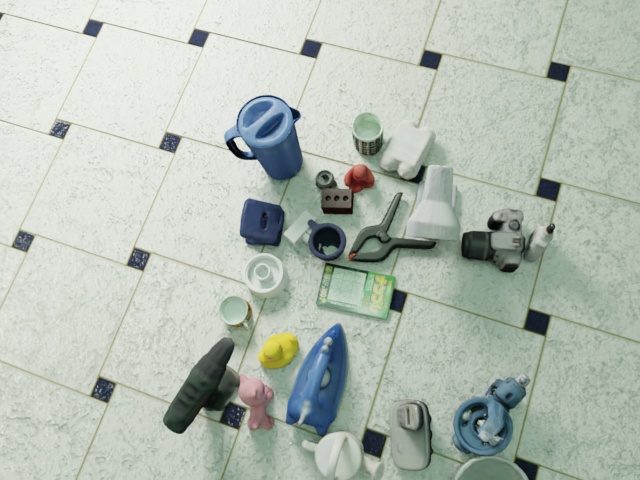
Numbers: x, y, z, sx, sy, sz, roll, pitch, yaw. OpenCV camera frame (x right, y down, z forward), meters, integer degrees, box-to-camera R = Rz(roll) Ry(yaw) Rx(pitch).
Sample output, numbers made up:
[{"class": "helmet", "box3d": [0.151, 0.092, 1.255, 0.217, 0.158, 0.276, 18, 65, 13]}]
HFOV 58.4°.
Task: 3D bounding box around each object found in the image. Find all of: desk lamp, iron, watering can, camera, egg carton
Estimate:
[{"class": "desk lamp", "box3d": [0.265, -0.073, 1.326, 0.117, 0.214, 0.203, 6, 75, 9]}, {"class": "iron", "box3d": [0.000, 0.301, 1.287, 0.118, 0.141, 0.258, 15, 76, 11]}, {"class": "watering can", "box3d": [0.048, 0.458, 1.209, 0.172, 0.194, 0.101, -6, 73, 5]}, {"class": "camera", "box3d": [0.406, -0.004, 1.350, 0.136, 0.101, 0.143, 3, 74, 8]}, {"class": "egg carton", "box3d": [0.221, -0.230, 1.452, 0.107, 0.069, 0.150, 25, 78, 13]}]

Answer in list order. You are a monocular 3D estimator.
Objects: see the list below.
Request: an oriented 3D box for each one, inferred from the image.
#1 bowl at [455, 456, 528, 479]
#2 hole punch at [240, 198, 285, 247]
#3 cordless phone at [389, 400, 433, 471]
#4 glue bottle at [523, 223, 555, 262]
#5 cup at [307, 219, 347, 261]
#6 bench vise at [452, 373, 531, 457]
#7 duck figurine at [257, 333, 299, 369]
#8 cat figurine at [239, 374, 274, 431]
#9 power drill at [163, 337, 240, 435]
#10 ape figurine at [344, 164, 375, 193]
[{"class": "bowl", "box3d": [0.359, 0.541, 1.212, 0.167, 0.075, 0.167, -2, 74, 6]}, {"class": "hole punch", "box3d": [-0.142, -0.045, 1.428, 0.101, 0.091, 0.109, 4, 75, 8]}, {"class": "cordless phone", "box3d": [0.194, 0.413, 1.210, 0.094, 0.185, 0.147, -6, 73, 5]}, {"class": "glue bottle", "box3d": [0.505, -0.005, 1.301, 0.037, 0.173, 0.078, 22, 78, 12]}, {"class": "cup", "box3d": [0.013, 0.005, 1.395, 0.092, 0.095, 0.117, -40, 74, -6]}, {"class": "bench vise", "box3d": [0.355, 0.354, 1.190, 0.121, 0.220, 0.207, 24, 78, 13]}, {"class": "duck figurine", "box3d": [-0.101, 0.257, 1.340, 0.104, 0.086, 0.077, -33, 73, -3]}, {"class": "cat figurine", "box3d": [-0.147, 0.368, 1.297, 0.067, 0.118, 0.128, -7, 73, 5]}, {"class": "power drill", "box3d": [-0.246, 0.322, 1.274, 0.075, 0.208, 0.230, 33, 80, 15]}, {"class": "ape figurine", "box3d": [0.100, -0.162, 1.434, 0.077, 0.092, 0.076, 17, 77, 11]}]
